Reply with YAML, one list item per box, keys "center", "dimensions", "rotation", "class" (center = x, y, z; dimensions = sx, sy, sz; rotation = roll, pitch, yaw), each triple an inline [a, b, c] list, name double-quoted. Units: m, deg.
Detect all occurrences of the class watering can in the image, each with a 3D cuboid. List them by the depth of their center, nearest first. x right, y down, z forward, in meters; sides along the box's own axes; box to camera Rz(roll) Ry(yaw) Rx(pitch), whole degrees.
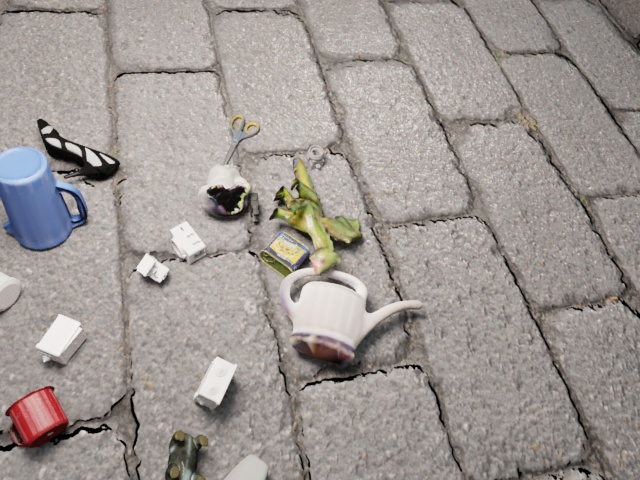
- center: [0.066, 0.183, 1.208]
  dimensions: [0.348, 0.102, 0.229]
  rotation: [15, 58, 0]
  class: "watering can"

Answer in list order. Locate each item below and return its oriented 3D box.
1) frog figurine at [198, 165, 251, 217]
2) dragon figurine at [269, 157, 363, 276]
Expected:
- center: [-0.259, -0.132, 1.370]
  dimensions: [0.138, 0.120, 0.162]
  rotation: [-25, 30, -14]
  class: "frog figurine"
- center: [0.004, -0.069, 1.366]
  dimensions: [0.241, 0.120, 0.420]
  rotation: [31, 36, -16]
  class: "dragon figurine"
